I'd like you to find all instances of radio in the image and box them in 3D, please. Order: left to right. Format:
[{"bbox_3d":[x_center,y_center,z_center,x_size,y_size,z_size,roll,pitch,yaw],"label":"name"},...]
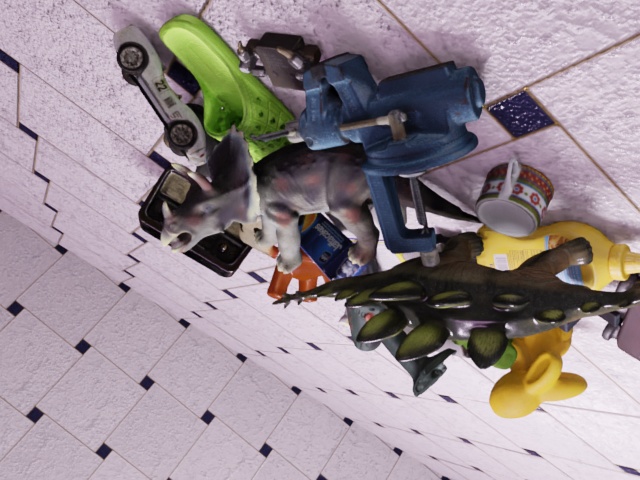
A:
[{"bbox_3d":[-0.239,-0.031,1.074,0.229,0.131,0.073,31,160,-3],"label":"radio"}]

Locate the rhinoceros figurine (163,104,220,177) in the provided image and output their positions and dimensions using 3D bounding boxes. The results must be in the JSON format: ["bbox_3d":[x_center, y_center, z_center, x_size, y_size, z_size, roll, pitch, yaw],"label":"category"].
[{"bbox_3d":[-0.153,-0.127,0.827,0.112,0.073,0.190,-22,112,48],"label":"rhinoceros figurine"}]

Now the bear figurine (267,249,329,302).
[{"bbox_3d":[0.005,0.064,1.007,0.120,0.132,0.196,11,179,-43],"label":"bear figurine"}]

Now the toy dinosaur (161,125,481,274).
[{"bbox_3d":[0.004,-0.068,0.692,0.405,0.131,0.191,-12,126,1],"label":"toy dinosaur"}]

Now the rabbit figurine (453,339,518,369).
[{"bbox_3d":[0.225,0.100,0.843,0.170,0.121,0.159,34,176,-27],"label":"rabbit figurine"}]

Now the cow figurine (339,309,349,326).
[{"bbox_3d":[0.096,0.144,1.124,0.068,0.098,0.167,17,174,16],"label":"cow figurine"}]

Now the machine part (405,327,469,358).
[{"bbox_3d":[0.222,0.177,1.045,0.243,0.079,0.079,2,145,46],"label":"machine part"}]

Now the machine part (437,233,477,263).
[{"bbox_3d":[0.231,0.031,0.781,0.139,0.039,0.084,19,151,26],"label":"machine part"}]

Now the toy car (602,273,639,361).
[{"bbox_3d":[0.421,0.104,0.688,0.089,0.053,0.202,33,164,35],"label":"toy car"}]

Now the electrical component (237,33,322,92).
[{"bbox_3d":[-0.047,-0.200,0.608,0.102,0.045,0.078,19,154,21],"label":"electrical component"}]

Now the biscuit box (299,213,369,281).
[{"bbox_3d":[-0.002,-0.003,0.840,0.059,0.063,0.203,49,178,-38],"label":"biscuit box"}]

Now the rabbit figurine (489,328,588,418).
[{"bbox_3d":[0.337,0.207,0.852,0.121,0.173,0.162,42,159,-18],"label":"rabbit figurine"}]

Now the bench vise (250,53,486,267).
[{"bbox_3d":[0.070,-0.079,0.571,0.224,0.129,0.240,-9,111,22],"label":"bench vise"}]

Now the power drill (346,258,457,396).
[{"bbox_3d":[0.118,0.143,0.878,0.207,0.086,0.231,38,148,26],"label":"power drill"}]

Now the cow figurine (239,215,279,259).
[{"bbox_3d":[-0.115,-0.046,0.970,0.127,0.085,0.194,22,158,2],"label":"cow figurine"}]

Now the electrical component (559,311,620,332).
[{"bbox_3d":[0.330,0.085,0.715,0.119,0.048,0.074,43,172,39],"label":"electrical component"}]

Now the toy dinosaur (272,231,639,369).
[{"bbox_3d":[0.141,0.063,0.633,0.472,0.198,0.105,-6,101,46],"label":"toy dinosaur"}]

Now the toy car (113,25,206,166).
[{"bbox_3d":[-0.212,-0.190,0.728,0.201,0.056,0.073,57,168,-7],"label":"toy car"}]
